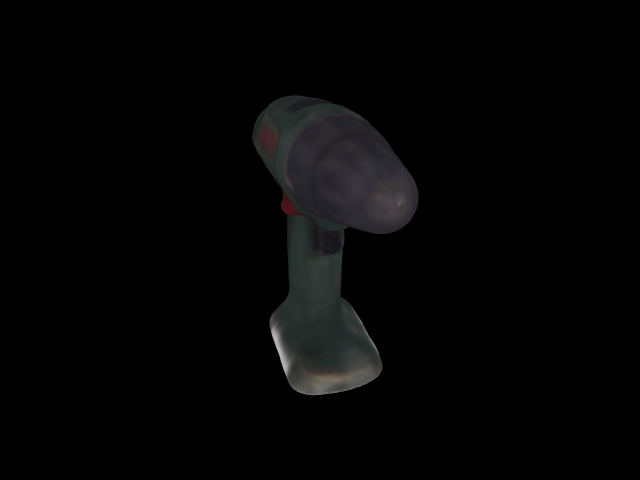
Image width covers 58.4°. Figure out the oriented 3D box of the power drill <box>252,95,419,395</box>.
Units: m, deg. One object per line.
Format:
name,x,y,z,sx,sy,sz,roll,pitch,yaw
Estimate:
power drill,0.004,0.001,0.400,0.076,0.208,0.229,-10,34,-15
